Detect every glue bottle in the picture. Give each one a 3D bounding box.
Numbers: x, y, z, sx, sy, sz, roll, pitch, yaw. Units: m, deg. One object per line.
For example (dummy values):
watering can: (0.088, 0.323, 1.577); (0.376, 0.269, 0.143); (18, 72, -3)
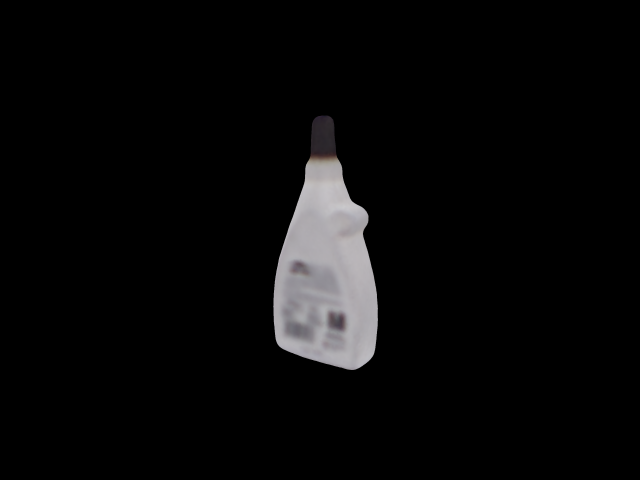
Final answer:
glue bottle: (0.004, 0.001, 0.400); (0.077, 0.173, 0.037); (11, 21, 30)
